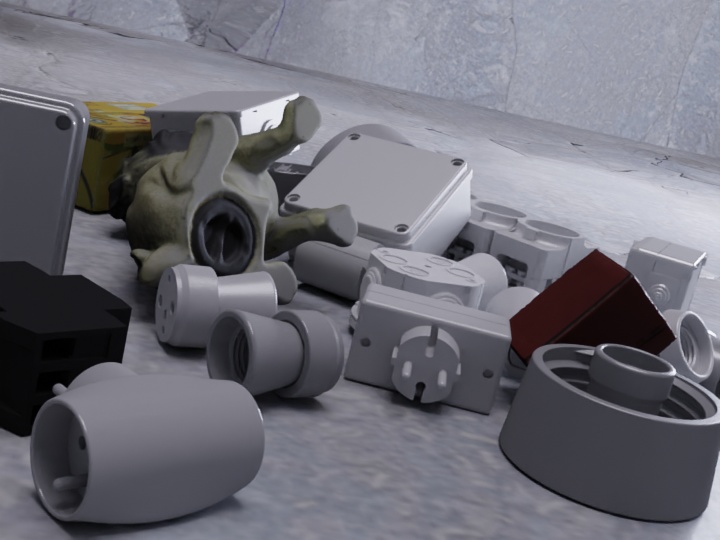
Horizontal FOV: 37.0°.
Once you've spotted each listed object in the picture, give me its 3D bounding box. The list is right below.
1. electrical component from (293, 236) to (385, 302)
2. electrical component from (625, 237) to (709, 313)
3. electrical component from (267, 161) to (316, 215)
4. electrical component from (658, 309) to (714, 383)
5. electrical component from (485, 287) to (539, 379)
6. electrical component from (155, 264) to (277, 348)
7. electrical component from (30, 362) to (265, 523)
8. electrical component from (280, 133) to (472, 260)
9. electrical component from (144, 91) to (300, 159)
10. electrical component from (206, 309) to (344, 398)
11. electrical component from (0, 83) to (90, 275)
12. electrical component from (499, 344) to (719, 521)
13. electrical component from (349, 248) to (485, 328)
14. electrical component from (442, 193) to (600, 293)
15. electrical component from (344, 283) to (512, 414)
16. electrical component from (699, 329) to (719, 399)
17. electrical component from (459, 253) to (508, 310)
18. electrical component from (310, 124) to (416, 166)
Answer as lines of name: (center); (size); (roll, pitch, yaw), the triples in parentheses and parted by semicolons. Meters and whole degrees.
electrical component: (0.000, 0.000, 0.737); (0.081, 0.043, 0.043); (19, 15, 22)
electrical component: (0.240, 0.012, 0.876); (0.061, 0.061, 0.096); (19, 15, 21)
electrical component: (-0.067, -0.067, 0.884); (0.099, 0.064, 0.099); (3, 24, -1)
electrical component: (0.180, 0.051, 0.655); (0.048, 0.066, 0.055); (-2, -13, -46)
electrical component: (0.103, 0.042, 0.679); (0.044, 0.044, 0.065); (12, 19, -4)
electrical component: (-0.078, 0.021, 0.582); (0.055, 0.045, 0.045); (6, 16, -26)
electrical component: (-0.091, 0.060, 0.417); (0.077, 0.043, 0.079); (-1, 20, -45)
electrical component: (0.014, -0.045, 0.807); (0.109, 0.056, 0.108); (17, 44, 25)
electrical component: (-0.104, -0.108, 0.833); (0.100, 0.048, 0.100); (5, 20, 28)
electrical component: (-0.042, 0.042, 0.534); (0.055, 0.045, 0.045); (2, 18, -38)
electrical component: (-0.194, -0.043, 0.582); (0.078, 0.113, 0.057); (11, 12, -11)
electrical component: (0.130, 0.072, 0.541); (0.108, 0.060, 0.108); (13, 14, -3)
electrical component: (0.037, 0.021, 0.674); (0.080, 0.051, 0.080); (13, 14, -3)
electrical component: (0.106, -0.020, 0.875); (0.150, 0.061, 0.089); (24, 18, 37)
electrical component: (0.036, 0.048, 0.580); (0.083, 0.047, 0.075); (14, 15, 2)
electrical component: (0.214, 0.058, 0.709); (0.077, 0.044, 0.079); (24, 18, 36)
electrical component: (0.067, 0.013, 0.759); (0.065, 0.044, 0.044); (-8, 25, -44)
electrical component: (0.010, -0.080, 0.958); (0.099, 0.099, 0.064); (2, 24, -39)
